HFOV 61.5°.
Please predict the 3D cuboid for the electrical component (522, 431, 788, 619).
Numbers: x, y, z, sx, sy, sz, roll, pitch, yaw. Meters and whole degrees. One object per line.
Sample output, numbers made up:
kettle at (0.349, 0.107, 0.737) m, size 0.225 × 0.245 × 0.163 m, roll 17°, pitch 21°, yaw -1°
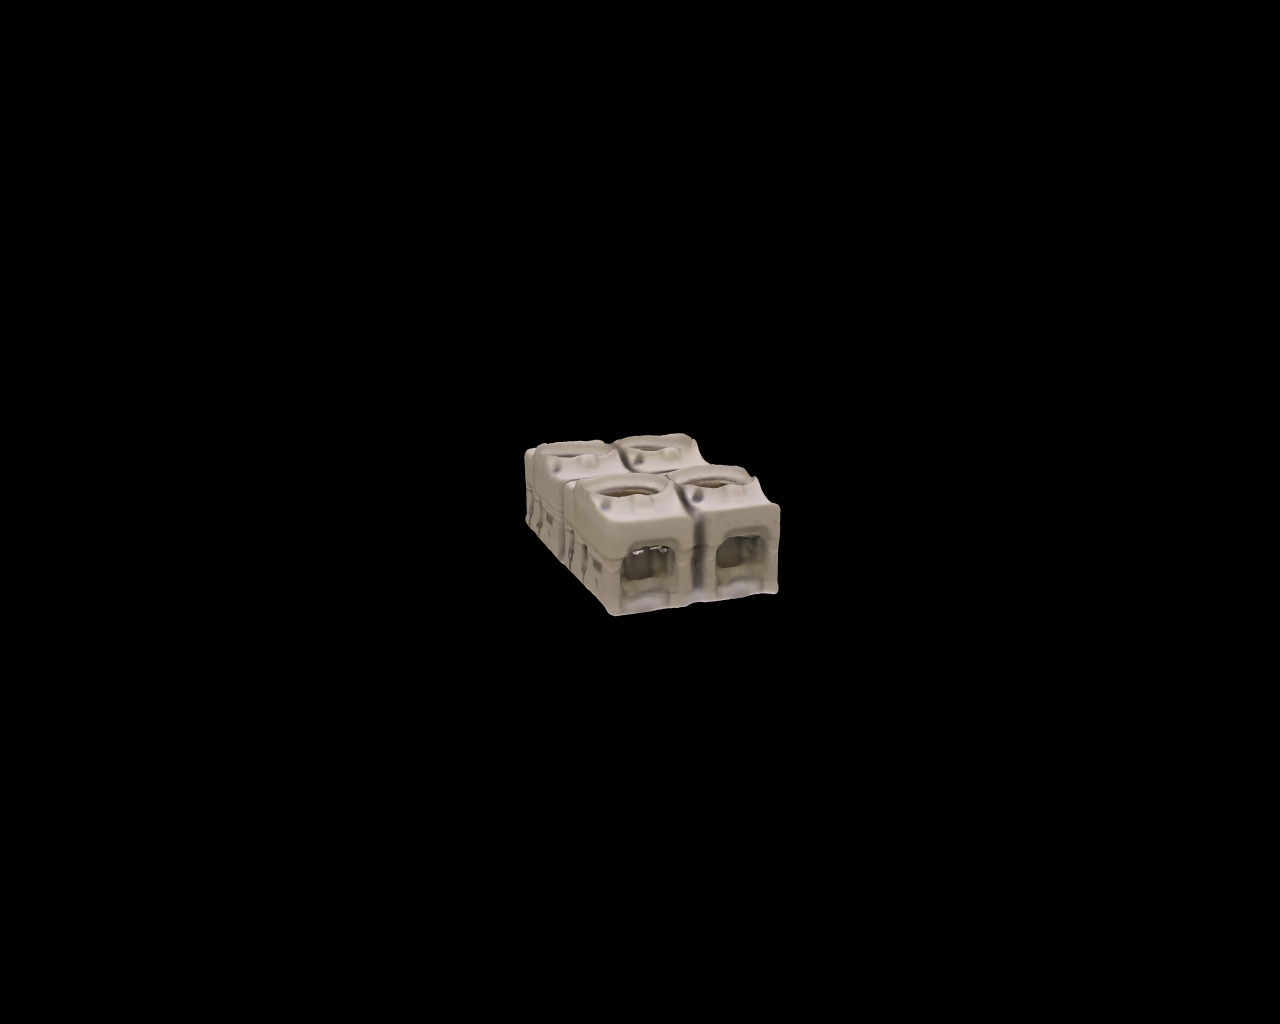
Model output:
electrical component at (0.001, -0.003, 0.650) m, size 0.105 × 0.060 × 0.186 m, roll -6°, pitch 17°, yaw -19°
